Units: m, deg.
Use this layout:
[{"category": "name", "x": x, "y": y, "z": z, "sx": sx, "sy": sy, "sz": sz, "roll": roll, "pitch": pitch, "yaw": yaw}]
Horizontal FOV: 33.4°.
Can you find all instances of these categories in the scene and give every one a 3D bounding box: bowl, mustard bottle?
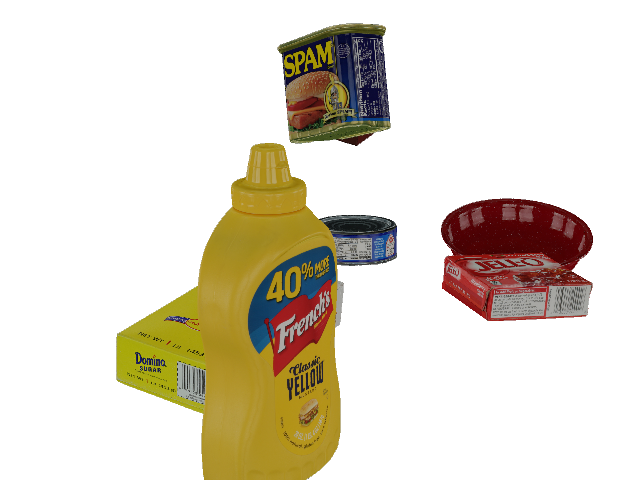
[{"category": "bowl", "x": 0.211, "y": 0.013, "z": 1.159, "sx": 0.162, "sy": 0.055, "sz": 0.162, "roll": -1, "pitch": 29, "yaw": 0}, {"category": "mustard bottle", "x": -0.028, "y": 0.041, "z": 0.598, "sx": 0.058, "sy": 0.192, "sz": 0.096, "roll": 12, "pitch": 21, "yaw": 37}]

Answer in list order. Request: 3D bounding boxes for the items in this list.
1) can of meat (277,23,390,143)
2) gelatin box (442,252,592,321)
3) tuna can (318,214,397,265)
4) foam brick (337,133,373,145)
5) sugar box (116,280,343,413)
[{"category": "can of meat", "x": 0.012, "y": -0.129, "z": 0.897, "sx": 0.057, "sy": 0.084, "sz": 0.102, "roll": -5, "pitch": 0, "yaw": -37}, {"category": "gelatin box", "x": 0.147, "y": 0.033, "z": 0.806, "sx": 0.089, "sy": 0.030, "sz": 0.073, "roll": -1, "pitch": 18, "yaw": -20}, {"category": "tuna can", "x": 0.034, "y": -0.001, "z": 1.063, "sx": 0.086, "sy": 0.034, "sz": 0.086, "roll": 0, "pitch": 13, "yaw": 0}, {"category": "foam brick", "x": 0.024, "y": -0.153, "z": 1.260, "sx": 0.078, "sy": 0.053, "sz": 0.051, "roll": 20, "pitch": 33, "yaw": 23}, {"category": "sugar box", "x": -0.063, "y": 0.065, "z": 0.800, "sx": 0.093, "sy": 0.048, "sz": 0.176, "roll": 16, "pitch": 27, "yaw": 24}]
